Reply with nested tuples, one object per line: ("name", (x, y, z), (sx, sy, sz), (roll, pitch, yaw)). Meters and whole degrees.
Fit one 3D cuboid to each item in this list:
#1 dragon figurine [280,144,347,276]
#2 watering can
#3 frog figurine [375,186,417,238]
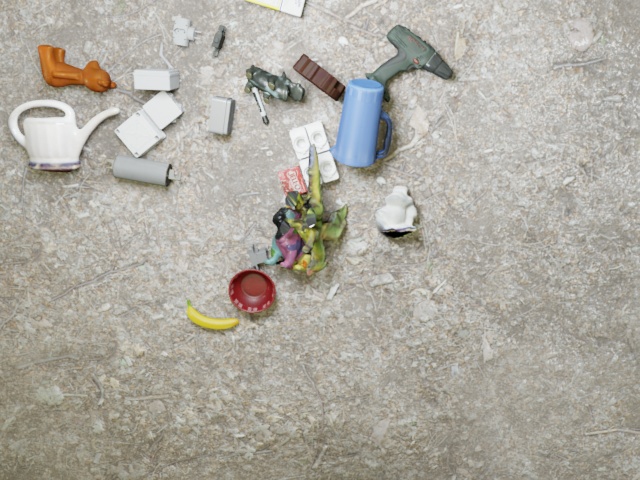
("dragon figurine", (0.005, -0.081, 1.619), (0.123, 0.242, 0.409), (16, 96, 33))
("watering can", (-0.789, -0.319, 1.599), (0.348, 0.105, 0.221), (2, 107, 1))
("frog figurine", (0.245, -0.091, 1.673), (0.137, 0.121, 0.162), (-8, 70, 12))
